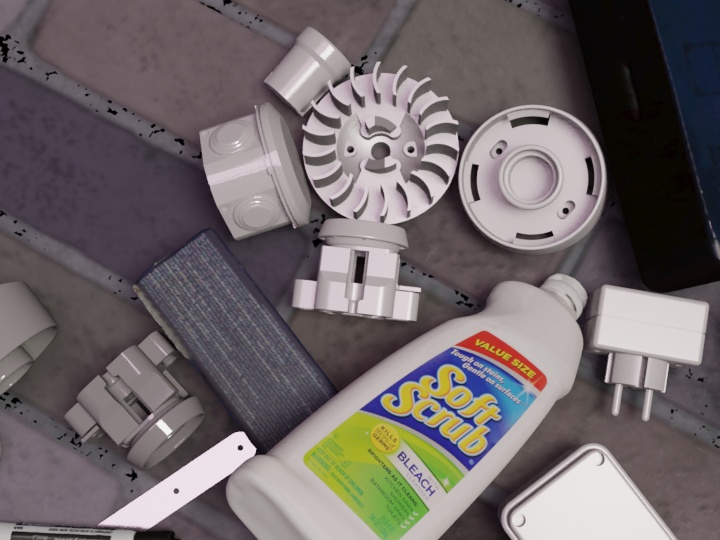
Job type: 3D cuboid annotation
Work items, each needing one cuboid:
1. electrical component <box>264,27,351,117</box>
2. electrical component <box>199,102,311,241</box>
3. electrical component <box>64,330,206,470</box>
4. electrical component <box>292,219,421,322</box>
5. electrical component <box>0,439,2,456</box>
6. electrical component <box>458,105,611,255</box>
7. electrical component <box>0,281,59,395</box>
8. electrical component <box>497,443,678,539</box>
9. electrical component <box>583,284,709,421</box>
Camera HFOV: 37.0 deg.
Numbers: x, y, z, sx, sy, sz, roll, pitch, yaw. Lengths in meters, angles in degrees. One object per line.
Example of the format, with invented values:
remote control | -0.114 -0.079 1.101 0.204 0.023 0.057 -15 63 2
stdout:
electrical component | -0.035 -0.129 0.704 0.040 0.040 0.046 42 90 7
electrical component | -0.064 -0.061 0.675 0.051 0.080 0.080 -18 82 4
electrical component | -0.134 0.086 0.666 0.078 0.058 0.057 -44 80 -5
electrical component | 0.000 0.000 0.675 0.078 0.058 0.057 6 85 3
electrical component | -0.246 0.112 0.663 0.035 0.061 0.035 0 82 2
electrical component | 0.111 -0.059 0.689 0.099 0.064 0.099 0 92 11
electrical component | -0.237 0.046 0.656 0.099 0.099 0.064 -44 89 -4
electrical component | 0.144 0.168 0.646 0.078 0.057 0.113 -37 82 -4
electrical component | 0.173 0.054 0.667 0.066 0.047 0.076 10 83 3
